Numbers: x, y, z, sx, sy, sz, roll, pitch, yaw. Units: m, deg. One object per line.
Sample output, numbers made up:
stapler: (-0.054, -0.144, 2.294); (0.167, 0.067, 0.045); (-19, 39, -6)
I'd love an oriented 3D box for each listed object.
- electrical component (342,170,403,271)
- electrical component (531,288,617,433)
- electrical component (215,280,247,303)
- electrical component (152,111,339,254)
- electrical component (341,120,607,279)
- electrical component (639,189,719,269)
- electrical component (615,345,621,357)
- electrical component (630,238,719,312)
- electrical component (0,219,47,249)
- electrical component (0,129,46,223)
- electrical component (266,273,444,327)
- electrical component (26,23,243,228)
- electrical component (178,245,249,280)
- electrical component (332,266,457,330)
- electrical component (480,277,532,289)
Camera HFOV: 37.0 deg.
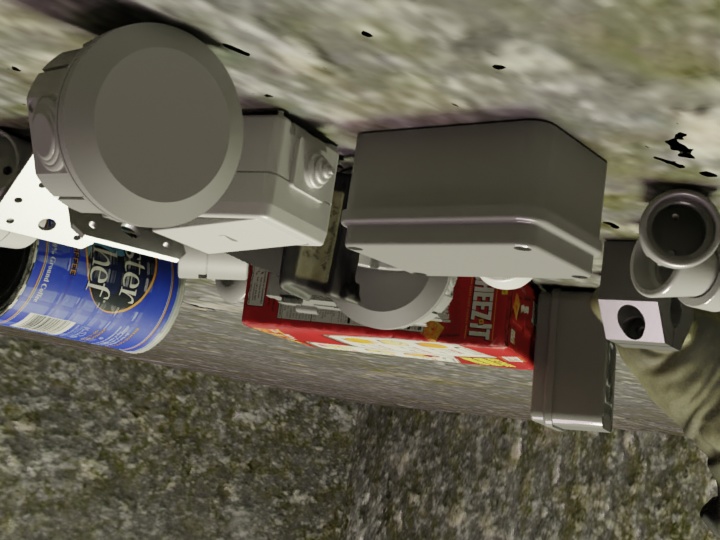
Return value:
electrical component: (0.011, -0.028, 0.618); (0.055, 0.047, 0.055); (8, 171, 1)
electrical component: (0.179, 0.076, 0.891); (0.057, 0.113, 0.078); (2, 169, 20)
electrical component: (-0.089, 0.006, 0.921); (0.048, 0.048, 0.062); (-1, 174, 44)
electrical component: (-0.057, -0.042, 0.550); (0.096, 0.061, 0.062); (3, 169, 28)
electrical component: (0.056, -0.031, 0.529); (0.113, 0.057, 0.078); (1, 168, 37)
electrical component: (0.166, -0.020, 0.562); (0.040, 0.040, 0.046); (6, 177, 11)
electrical component: (0.243, 0.052, 0.872); (0.055, 0.055, 0.047); (14, 165, -32)
electrical component: (0.193, -0.001, 0.627); (0.055, 0.045, 0.045); (12, 170, -24)
electrical component: (-0.249, -0.043, 0.739); (0.055, 0.055, 0.047); (3, 173, 30)
electrical component: (-0.199, -0.053, 0.658); (0.079, 0.043, 0.077); (9, 170, 4)
electrical component: (0.000, 0.000, 0.744); (0.121, 0.063, 0.079); (6, 170, 17)
electrical component: (-0.092, -0.058, 0.438); (0.080, 0.080, 0.051); (16, 173, -40)
electrical component: (-0.099, -0.020, 0.745); (0.047, 0.055, 0.055); (6, 171, -6)
electrical component: (0.021, -0.002, 0.668); (0.080, 0.080, 0.051); (5, 175, 18)
electrical component: (0.086, -0.013, 0.652); (0.043, 0.043, 0.062); (5, 169, 18)
